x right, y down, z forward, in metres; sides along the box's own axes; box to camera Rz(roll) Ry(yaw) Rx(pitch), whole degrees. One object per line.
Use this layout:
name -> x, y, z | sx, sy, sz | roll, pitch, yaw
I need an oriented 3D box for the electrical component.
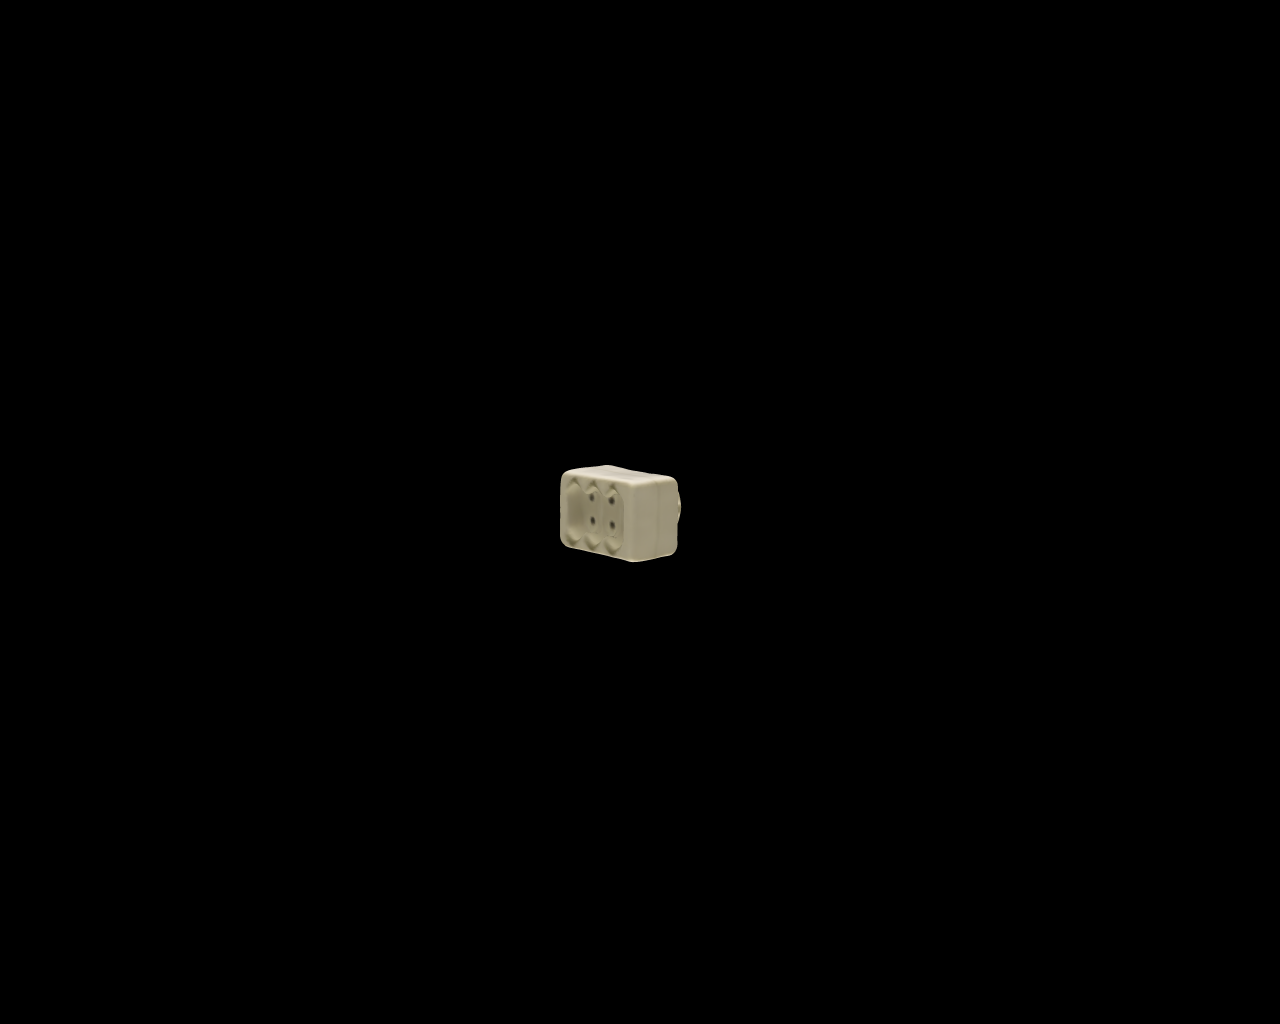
electrical component -> 0.001, -0.003, 0.650 | 0.077, 0.047, 0.066 | -10, 15, -42
